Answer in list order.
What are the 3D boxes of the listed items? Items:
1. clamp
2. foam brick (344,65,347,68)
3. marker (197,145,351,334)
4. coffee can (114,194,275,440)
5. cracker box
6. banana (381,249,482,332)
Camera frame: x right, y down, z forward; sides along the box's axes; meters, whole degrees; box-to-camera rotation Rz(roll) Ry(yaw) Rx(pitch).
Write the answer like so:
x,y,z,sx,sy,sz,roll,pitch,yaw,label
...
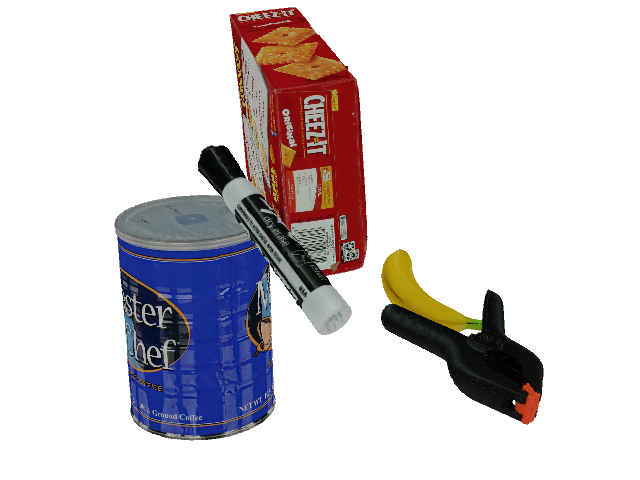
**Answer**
x,y,z,sx,sy,sz,roll,pitch,yaw,label
0.144,0.093,0.921,0.120,0.039,0.172,-17,38,-26,clamp
-0.015,-0.164,1.145,0.078,0.051,0.053,-1,12,-18,foam brick
-0.025,-0.004,0.519,0.020,0.020,0.121,0,43,-48,marker
-0.084,0.050,0.730,0.103,0.140,0.103,-1,19,0,coffee can
-0.021,-0.089,0.898,0.072,0.164,0.214,-9,28,-9,cracker box
0.109,0.061,1.203,0.069,0.037,0.198,3,24,-27,banana
